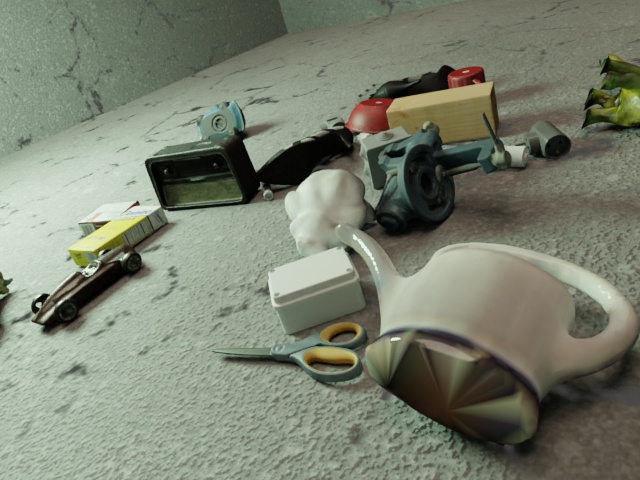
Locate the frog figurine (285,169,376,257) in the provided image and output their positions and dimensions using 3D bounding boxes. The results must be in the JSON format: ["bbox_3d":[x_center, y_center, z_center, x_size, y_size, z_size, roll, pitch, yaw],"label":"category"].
[{"bbox_3d":[0.002,-0.040,0.790,0.138,0.120,0.162,21,31,24],"label":"frog figurine"}]

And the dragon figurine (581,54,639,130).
[{"bbox_3d":[0.593,-0.245,0.877,0.244,0.119,0.419,17,42,22],"label":"dragon figurine"}]

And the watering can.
[{"bbox_3d":[0.119,0.069,0.524,0.349,0.102,0.228,12,39,33],"label":"watering can"}]
